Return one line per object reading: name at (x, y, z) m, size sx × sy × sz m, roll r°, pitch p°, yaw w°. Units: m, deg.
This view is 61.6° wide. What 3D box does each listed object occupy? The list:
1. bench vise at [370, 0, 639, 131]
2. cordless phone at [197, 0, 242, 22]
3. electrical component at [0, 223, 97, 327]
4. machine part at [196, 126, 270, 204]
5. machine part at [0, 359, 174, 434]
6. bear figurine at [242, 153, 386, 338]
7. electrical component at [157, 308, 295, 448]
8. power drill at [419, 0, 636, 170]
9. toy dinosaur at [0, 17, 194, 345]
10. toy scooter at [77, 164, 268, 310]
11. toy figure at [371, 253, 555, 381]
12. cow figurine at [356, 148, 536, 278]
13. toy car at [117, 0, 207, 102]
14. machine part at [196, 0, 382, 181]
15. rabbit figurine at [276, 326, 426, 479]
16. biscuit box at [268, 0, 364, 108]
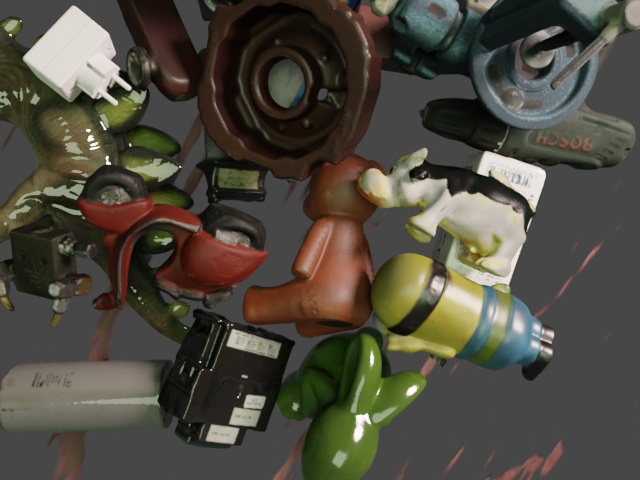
bench vise at (0.157, -0.173, 0.448) m, size 0.223 × 0.241 × 0.129 m, roll 37°, pitch 91°, yaw -15°
cordless phone at (-0.096, -0.288, 0.500) m, size 0.089 × 0.184 × 0.146 m, roll -9°, pitch 96°, yaw 2°
electrical component at (-0.252, 0.029, 0.485) m, size 0.102 × 0.045 × 0.078 m, roll 16°, pitch 113°, yaw 16°
machine part at (-0.095, -0.108, 0.580) m, size 0.084 × 0.039 × 0.138 m, roll -7°, pitch 90°, yaw -37°
machine part at (-0.250, 0.171, 0.590) m, size 0.243 × 0.079 × 0.079 m, roll 0°, pitch 96°, yaw -3°
bear figurine at (0.002, -0.003, 0.580) m, size 0.132 × 0.120 × 0.196 m, roll -16°, pitch 65°, yaw 39°
electrical component at (-0.101, 0.151, 0.572) m, size 0.114 × 0.058 × 0.134 m, roll 28°, pitch 78°, yaw -39°
power drill at (0.244, -0.185, 0.583) m, size 0.232 × 0.086 × 0.207 m, roll 18°, pitch 90°, yaw -4°
toy dinosaur at (-0.242, -0.060, 0.557) m, size 0.199 × 0.105 × 0.470 m, roll -22°, pitch 105°, yaw -5°
toy scooter at (-0.148, 0.018, 0.518) m, size 0.184 × 0.075 × 0.135 m, roll 20°, pitch 97°, yaw -20°
toy figure at (0.136, 0.071, 0.520) m, size 0.180 × 0.082 × 0.089 m, roll 19°, pitch 117°, yaw 4°
cow figurine at (0.123, -0.041, 0.522) m, size 0.167 × 0.068 × 0.098 m, roll 31°, pitch 89°, yaw -2°
toy car at (-0.172, -0.228, 0.540) m, size 0.089 × 0.053 × 0.202 m, roll -19°, pitch 79°, yaw -37°
machine part at (-0.029, -0.145, 0.498) m, size 0.180 × 0.056 × 0.179 m, roll 8°, pitch 110°, yaw 22°
rabbit figurine at (0.035, 0.174, 0.544) m, size 0.121 × 0.170 × 0.159 m, roll 36°, pitch 111°, yaw -8°
biscuit box at (-0.001, -0.221, 0.531) m, size 0.059 × 0.063 × 0.202 m, roll 32°, pitch 121°, yaw -5°
